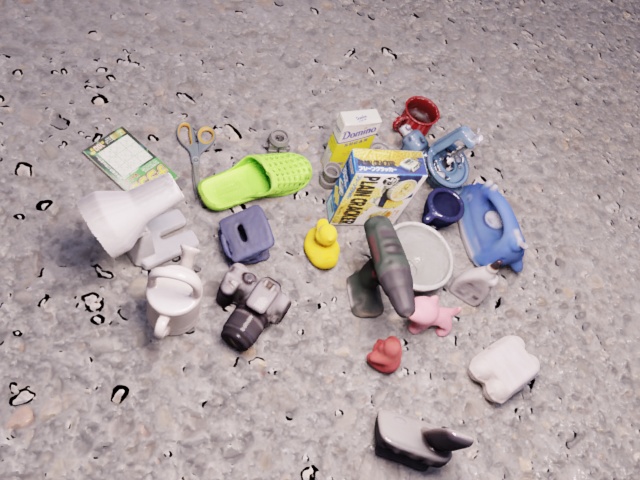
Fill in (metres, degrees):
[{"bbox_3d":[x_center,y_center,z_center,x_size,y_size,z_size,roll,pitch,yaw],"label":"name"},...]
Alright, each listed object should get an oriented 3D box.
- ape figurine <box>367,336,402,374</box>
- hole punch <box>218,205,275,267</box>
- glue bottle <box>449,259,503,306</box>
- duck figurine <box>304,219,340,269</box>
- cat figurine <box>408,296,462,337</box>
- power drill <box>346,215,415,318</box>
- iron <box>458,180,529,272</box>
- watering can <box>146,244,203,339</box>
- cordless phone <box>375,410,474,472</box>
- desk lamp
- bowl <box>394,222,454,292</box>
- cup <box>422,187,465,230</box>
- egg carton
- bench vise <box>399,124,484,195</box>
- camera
[{"bbox_3d":[0.135,0.223,1.144,0.078,0.092,0.076,-13,67,-22],"label":"ape figurine"},{"bbox_3d":[-0.154,-0.005,1.184,0.101,0.091,0.108,-15,67,-22],"label":"hole punch"},{"bbox_3d":[0.347,0.084,1.232,0.078,0.173,0.037,34,59,4],"label":"glue bottle"},{"bbox_3d":[0.011,0.004,1.229,0.078,0.086,0.104,-6,64,-19],"label":"duck figurine"},{"bbox_3d":[0.233,0.152,1.195,0.128,0.117,0.067,3,62,-14],"label":"cat figurine"},{"bbox_3d":[0.122,0.078,1.150,0.076,0.208,0.229,-2,63,-17],"label":"power drill"},{"bbox_3d":[0.404,-0.052,1.340,0.119,0.141,0.258,-8,65,-19],"label":"iron"},{"bbox_3d":[-0.264,0.089,1.041,0.101,0.194,0.173,-2,63,-17],"label":"watering can"},{"bbox_3d":[0.185,0.351,1.036,0.147,0.185,0.094,17,59,-6],"label":"cordless phone"},{"bbox_3d":[-0.335,-0.035,1.076,0.204,0.213,0.118,-27,72,-26],"label":"desk lamp"},{"bbox_3d":[0.205,0.047,1.268,0.168,0.074,0.167,7,61,-12],"label":"bowl"},{"bbox_3d":[0.268,-0.055,1.330,0.118,0.095,0.091,-36,77,-29],"label":"cup"},{"bbox_3d":[0.387,0.269,1.205,0.151,0.069,0.107,-28,73,-27],"label":"egg carton"},{"bbox_3d":[0.275,-0.205,1.339,0.207,0.219,0.121,27,59,0],"label":"bench vise"},{"bbox_3d":[-0.144,0.133,1.107,0.143,0.100,0.137,32,59,2],"label":"camera"}]
